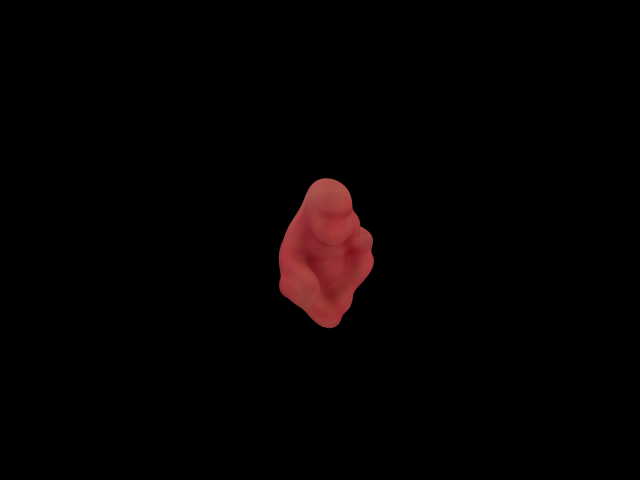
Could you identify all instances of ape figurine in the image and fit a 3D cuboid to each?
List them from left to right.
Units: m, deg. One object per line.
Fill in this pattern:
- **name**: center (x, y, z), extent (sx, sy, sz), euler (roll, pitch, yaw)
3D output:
- **ape figurine**: center (0.004, 0.001, 0.400), extent (0.078, 0.092, 0.076), euler (-16, 37, -22)
